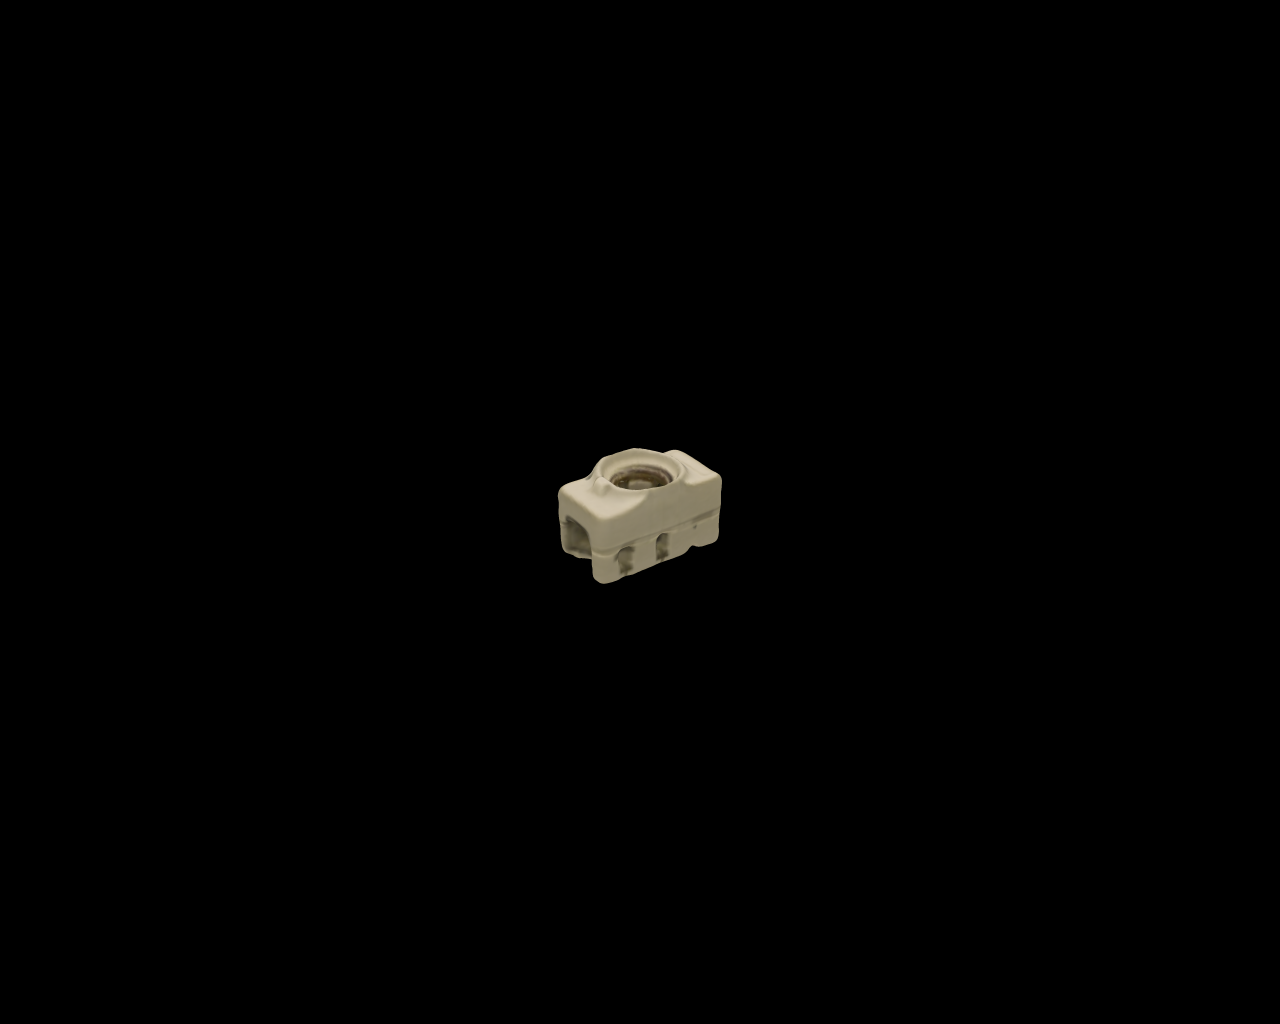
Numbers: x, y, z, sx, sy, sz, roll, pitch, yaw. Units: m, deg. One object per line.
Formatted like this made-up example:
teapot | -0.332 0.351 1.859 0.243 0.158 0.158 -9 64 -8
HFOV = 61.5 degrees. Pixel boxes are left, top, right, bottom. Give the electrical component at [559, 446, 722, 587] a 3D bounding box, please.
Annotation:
electrical component | 0.001 -0.003 0.650 0.090 0.055 0.050 -20 36 -29
